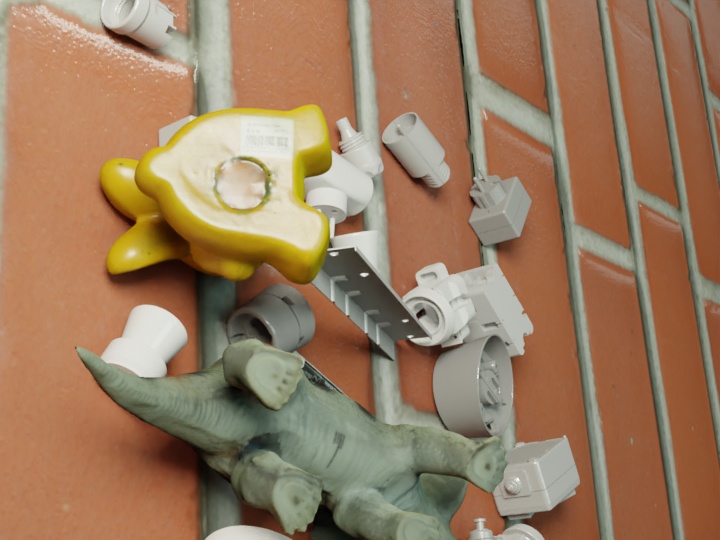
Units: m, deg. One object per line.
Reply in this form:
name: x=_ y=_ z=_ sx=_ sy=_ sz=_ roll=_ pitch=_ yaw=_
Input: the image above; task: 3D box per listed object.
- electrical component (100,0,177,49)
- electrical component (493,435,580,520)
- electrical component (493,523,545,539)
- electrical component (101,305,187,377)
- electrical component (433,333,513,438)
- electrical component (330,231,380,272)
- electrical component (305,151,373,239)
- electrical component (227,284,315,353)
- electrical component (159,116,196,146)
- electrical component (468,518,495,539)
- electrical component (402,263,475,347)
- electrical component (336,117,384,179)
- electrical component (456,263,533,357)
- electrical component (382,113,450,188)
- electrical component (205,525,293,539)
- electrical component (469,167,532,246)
electrical component: x=-0.167 y=-0.193 z=0.818 sx=0.046 sy=0.040 sz=0.040 roll=24 pitch=58 yaw=-55
electrical component: x=0.176 y=0.216 z=1.099 sx=0.096 sy=0.062 sz=0.061 roll=-19 pitch=92 yaw=-55
electrical component: x=0.153 y=0.283 z=1.058 sx=0.055 sy=0.048 sz=0.066 roll=-40 pitch=109 yaw=-44
electrical component: x=-0.150 y=0.058 z=0.737 sx=0.045 sy=0.045 sz=0.055 roll=53 pitch=40 yaw=-26
electrical component: x=0.118 y=0.116 z=1.058 sx=0.099 sy=0.064 sz=0.099 roll=25 pitch=57 yaw=-47
electrical component: x=0.000 y=0.000 z=0.967 sx=0.044 sy=0.044 sz=0.065 roll=-7 pitch=88 yaw=-54
electrical component: x=-0.029 y=-0.066 z=0.950 sx=0.077 sy=0.043 sz=0.079 roll=31 pitch=53 yaw=-44
electrical component: x=-0.071 y=0.044 z=0.842 sx=0.047 sy=0.055 sz=0.055 roll=-32 pitch=103 yaw=-50
electrical component: x=-0.100 y=-0.088 z=0.835 sx=0.083 sy=0.076 sz=0.047 roll=15 pitch=65 yaw=-50
electrical component: x=0.117 y=0.275 z=1.015 sx=0.040 sy=0.040 sz=0.078 roll=17 pitch=63 yaw=-50
electrical component: x=0.072 y=0.039 z=1.033 sx=0.057 sy=0.058 sz=0.078 roll=-32 pitch=103 yaw=-56
electrical component: x=-0.004 y=-0.114 z=1.011 sx=0.035 sy=0.035 sz=0.061 roll=-41 pitch=107 yaw=-52
electrical component: x=0.130 y=0.046 z=1.110 sx=0.089 sy=0.056 sz=0.050 roll=57 pitch=38 yaw=-22
electrical component: x=0.063 y=-0.116 z=1.095 sx=0.081 sy=0.043 sz=0.043 roll=48 pitch=43 yaw=-32
electrical component: x=-0.073 y=0.225 z=0.729 sx=0.099 sy=0.099 sz=0.064 roll=53 pitch=46 yaw=-26
electrical component: x=0.147 y=-0.079 z=1.190 sx=0.076 sy=0.047 sz=0.065 roll=54 pitch=40 yaw=-27
